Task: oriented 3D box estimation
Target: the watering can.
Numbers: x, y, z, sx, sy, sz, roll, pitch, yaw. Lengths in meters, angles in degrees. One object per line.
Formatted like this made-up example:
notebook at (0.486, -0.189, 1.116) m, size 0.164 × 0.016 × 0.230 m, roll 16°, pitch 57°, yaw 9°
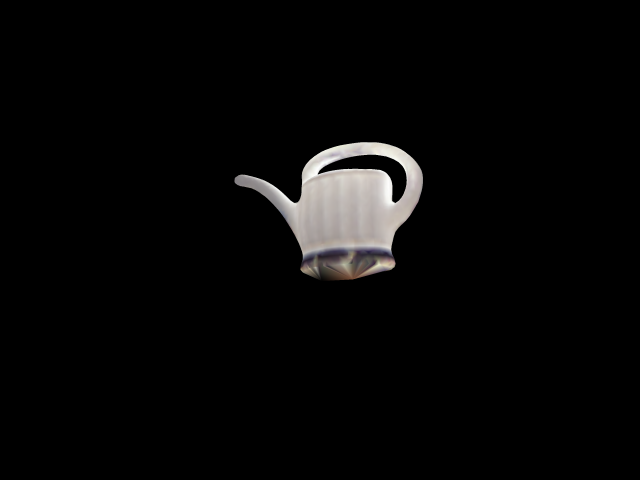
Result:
watering can at (0.003, -0.043, 0.850) m, size 0.346 × 0.227 × 0.103 m, roll -7°, pitch -17°, yaw 27°
